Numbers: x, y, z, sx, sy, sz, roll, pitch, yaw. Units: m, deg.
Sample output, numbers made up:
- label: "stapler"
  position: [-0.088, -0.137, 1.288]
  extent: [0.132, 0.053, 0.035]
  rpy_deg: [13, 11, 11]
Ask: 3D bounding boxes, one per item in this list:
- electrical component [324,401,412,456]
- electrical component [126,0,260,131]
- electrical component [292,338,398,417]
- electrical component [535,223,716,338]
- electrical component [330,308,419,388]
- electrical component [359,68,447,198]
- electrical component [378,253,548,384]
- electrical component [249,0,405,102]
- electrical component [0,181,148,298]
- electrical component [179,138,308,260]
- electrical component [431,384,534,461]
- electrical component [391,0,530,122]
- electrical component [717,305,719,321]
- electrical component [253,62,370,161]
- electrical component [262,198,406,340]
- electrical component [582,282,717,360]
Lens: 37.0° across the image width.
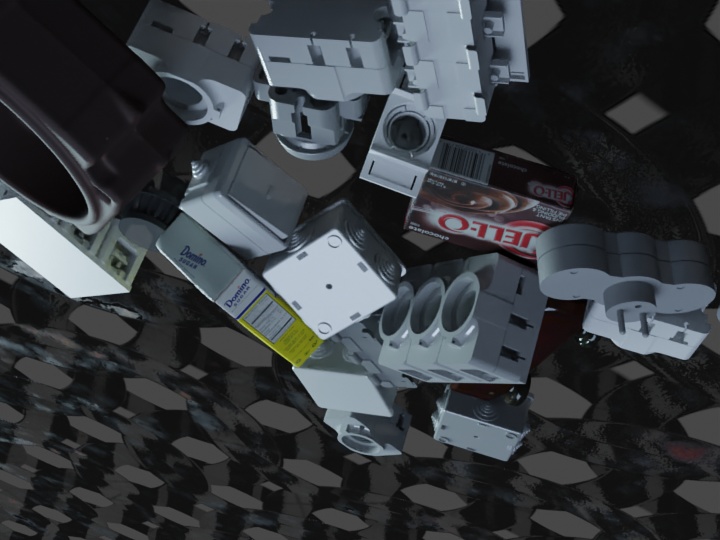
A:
- label: "electrical component"
  position: [0.008, 0.172, 1.216]
  extent: [0.050, 0.055, 0.089]
  rpy_deg: [-13, 138, 43]
- label: "electrical component"
  position: [-0.120, -0.142, 0.766]
  extent: [0.089, 0.055, 0.050]
  rpy_deg: [22, 150, -5]
- label: "electrical component"
  position: [-0.011, 0.108, 1.127]
  extent: [0.100, 0.048, 0.099]
  rpy_deg: [4, 147, 24]
- label: "electrical component"
  position: [0.198, 0.015, 0.792]
  extent: [0.138, 0.073, 0.052]
  rpy_deg: [8, 152, -16]
- label: "electrical component"
  position: [0.019, 0.058, 1.012]
  extent: [0.079, 0.063, 0.121]
  rpy_deg: [-3, 144, 33]
- label: "electrical component"
  position: [0.032, -0.093, 0.745]
  extent: [0.042, 0.081, 0.064]
  rpy_deg: [21, 179, -2]
- label: "electrical component"
  position: [0.079, 0.042, 0.885]
  extent: [0.062, 0.089, 0.150]
  rpy_deg: [23, 166, -23]
- label: "electrical component"
  position: [-0.018, -0.148, 0.703]
  extent: [0.089, 0.050, 0.055]
  rpy_deg: [8, 148, 19]
- label: "electrical component"
  position: [-0.285, -0.043, 1.020]
  extent: [0.089, 0.061, 0.150]
  rpy_deg: [-6, 142, 36]
- label: "electrical component"
  position: [-0.096, -0.062, 0.880]
  extent: [0.061, 0.061, 0.096]
  rpy_deg: [-13, 137, 43]
- label: "electrical component"
  position: [0.127, 0.155, 1.128]
  extent: [0.100, 0.048, 0.099]
  rpy_deg: [16, 151, 5]
- label: "electrical component"
  position: [0.056, -0.150, 0.646]
  extent: [0.079, 0.063, 0.121]
  rpy_deg: [8, 149, 18]
- label: "electrical component"
  position: [0.289, 0.013, 0.792]
  extent: [0.045, 0.055, 0.045]
  rpy_deg: [14, 150, 8]
- label: "electrical component"
  position: [-0.033, -0.115, 0.761]
  extent: [0.078, 0.058, 0.057]
  rpy_deg: [12, 147, 10]
- label: "electrical component"
  position: [-0.022, 0.002, 0.910]
  extent: [0.100, 0.048, 0.099]
  rpy_deg: [-31, 113, 26]
- label: "electrical component"
  position: [0.230, 0.031, 0.862]
  extent: [0.089, 0.050, 0.055]
  rpy_deg: [16, 150, 5]
